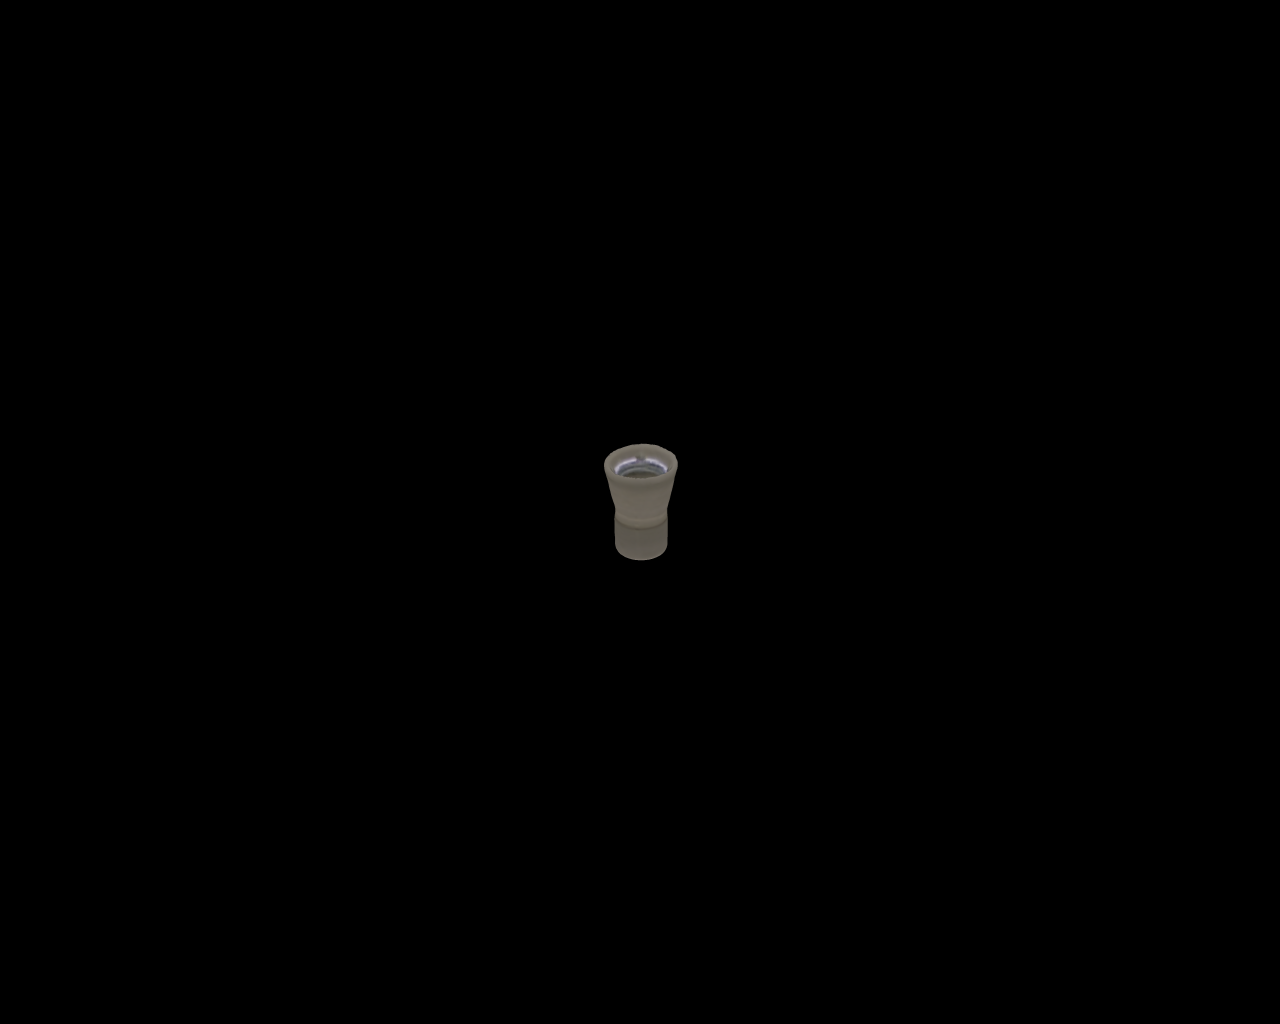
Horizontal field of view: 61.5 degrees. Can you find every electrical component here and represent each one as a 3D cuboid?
[{"bbox_3d":[0.001,-0.003,0.650,0.044,0.065,0.044,0,31,0],"label":"electrical component"}]
